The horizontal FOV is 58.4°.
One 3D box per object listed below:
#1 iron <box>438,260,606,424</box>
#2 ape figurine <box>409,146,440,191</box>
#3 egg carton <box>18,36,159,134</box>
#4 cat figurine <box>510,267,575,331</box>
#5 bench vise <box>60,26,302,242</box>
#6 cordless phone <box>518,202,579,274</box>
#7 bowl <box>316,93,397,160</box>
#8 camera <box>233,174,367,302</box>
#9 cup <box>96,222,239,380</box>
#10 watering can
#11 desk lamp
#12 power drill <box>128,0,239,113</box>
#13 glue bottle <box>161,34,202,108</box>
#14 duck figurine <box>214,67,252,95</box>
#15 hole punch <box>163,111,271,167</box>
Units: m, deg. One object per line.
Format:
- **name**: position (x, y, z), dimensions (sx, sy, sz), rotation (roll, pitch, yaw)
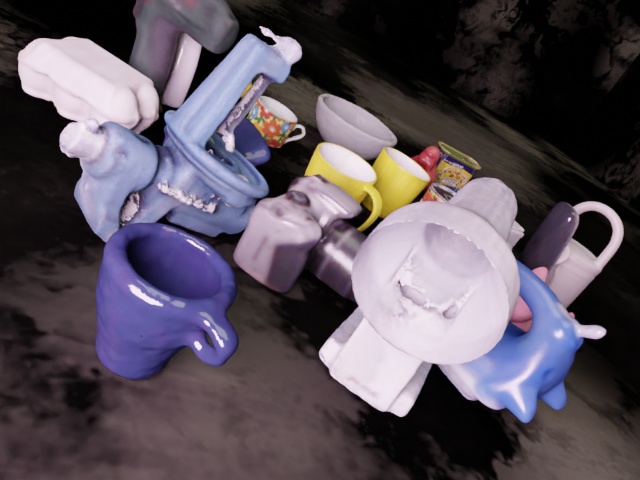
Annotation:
- **iron**: position (0.185, 0.070, 0.649), dimensions (0.119, 0.141, 0.257), rotation (3, 37, -46)
- **ape figurine**: position (0.197, -0.142, 1.109), dimensions (0.077, 0.092, 0.076), rotation (46, 28, 27)
- **egg carton**: position (-0.266, -0.179, 0.671), dimensions (0.150, 0.069, 0.107), rotation (32, 25, 0)
- **cat figurine**: position (0.264, 0.091, 0.730), dimensions (0.128, 0.117, 0.067), rotation (26, 25, -12)
- **bench vise**: position (-0.107, -0.089, 0.513), dimensions (0.121, 0.219, 0.208), rotation (40, 26, 16)
- **cordless phone**: position (0.293, 0.011, 0.830), dimensions (0.094, 0.185, 0.147), rotation (21, 27, -22)
- **bowl**: position (0.056, -0.198, 1.069), dimensions (0.168, 0.074, 0.167), rotation (26, 26, -13)
- **camera**: position (0.006, 0.002, 0.616), dimensions (0.136, 0.100, 0.143), rotation (37, 25, 11)
- **cup**: position (-0.107, 0.058, 0.392), dimensions (0.117, 0.095, 0.092), rotation (44, 28, 25)
- **watering can**: position (0.385, 0.029, 0.891), dimensions (0.101, 0.194, 0.173), rotation (37, 25, 10)
- **desk lamp**: position (0.089, 0.046, 0.497), dimensions (0.118, 0.213, 0.204), rotation (36, 25, 9)
- **power drill**: position (-0.227, -0.283, 0.742), dimensions (0.229, 0.208, 0.076), rotation (32, 25, 1)
- **glue bottle**: position (-0.193, -0.281, 0.818), dimensions (0.037, 0.173, 0.078), rotation (8, 34, -41)
- **duck figurine**: position (-0.145, -0.312, 1.033), dimensions (0.077, 0.086, 0.105), rotation (33, 25, 2)
- **hole punch**: position (-0.125, -0.099, 0.663), dimensions (0.101, 0.091, 0.108), rotation (4, 37, -45)
